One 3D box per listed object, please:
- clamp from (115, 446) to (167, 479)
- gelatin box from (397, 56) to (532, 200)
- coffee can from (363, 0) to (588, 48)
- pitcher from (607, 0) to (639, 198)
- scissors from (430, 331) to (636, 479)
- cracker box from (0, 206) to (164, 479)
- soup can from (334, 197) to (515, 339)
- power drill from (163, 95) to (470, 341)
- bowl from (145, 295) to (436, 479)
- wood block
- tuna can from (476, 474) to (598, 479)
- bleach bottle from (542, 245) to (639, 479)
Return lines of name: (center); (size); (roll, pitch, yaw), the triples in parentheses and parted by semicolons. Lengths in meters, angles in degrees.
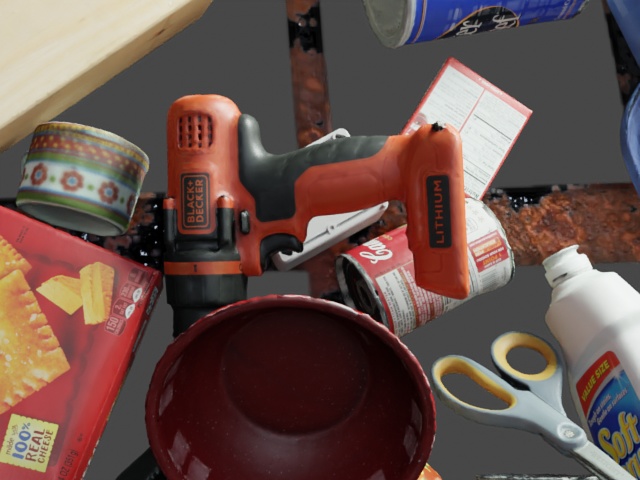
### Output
clamp: (-0.116, 0.201, 0.637); (0.165, 0.036, 0.210); (0, 56, 26)
gelatin box: (0.098, -0.074, 0.763); (0.073, 0.030, 0.089); (33, 74, -3)
coffee can: (0.108, -0.197, 0.756); (0.140, 0.103, 0.103); (-11, 79, -13)
pitcher: (0.296, -0.099, 0.759); (0.148, 0.145, 0.243); (-14, 74, -46)
scissors: (0.163, 0.112, 0.679); (0.202, 0.016, 0.096); (23, 46, 36)
cracker box: (-0.224, 0.058, 0.653); (0.213, 0.072, 0.164); (22, 74, -3)
soup can: (0.070, 0.021, 0.716); (0.102, 0.068, 0.068); (-25, 82, -15)
power drill: (-0.004, 0.001, 0.648); (0.188, 0.057, 0.184); (-2, 92, 7)
bowl: (-0.016, 0.091, 0.612); (0.162, 0.055, 0.162); (1, 115, 2)
wood block: (-0.170, -0.139, 0.682); (0.205, 0.091, 0.090); (-40, 96, -23)
tuna can: (0.144, 0.168, 0.685); (0.086, 0.086, 0.034); (2, 79, -10)
bleach bottle: (0.214, 0.123, 0.712); (0.068, 0.103, 0.251); (-18, 74, -28)
